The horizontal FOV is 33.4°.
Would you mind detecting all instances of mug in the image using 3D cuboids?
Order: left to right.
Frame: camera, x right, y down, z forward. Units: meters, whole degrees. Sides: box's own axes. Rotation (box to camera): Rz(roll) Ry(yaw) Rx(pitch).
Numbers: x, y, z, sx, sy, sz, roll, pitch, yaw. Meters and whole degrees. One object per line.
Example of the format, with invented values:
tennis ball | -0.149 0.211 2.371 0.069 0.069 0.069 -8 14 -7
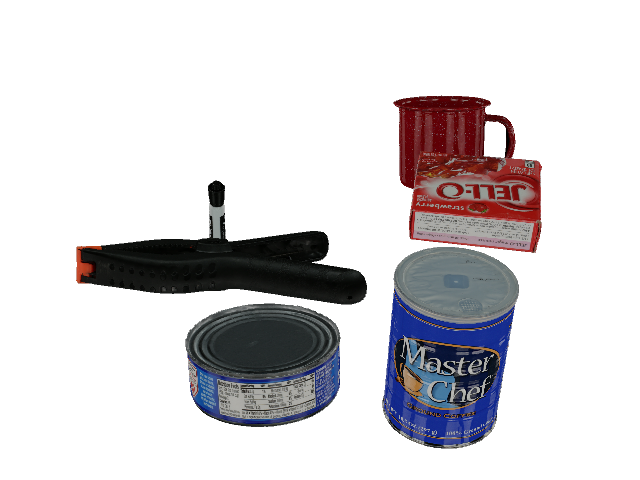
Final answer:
mug | 0.129 -0.094 1.032 0.117 0.081 0.093 2 15 11

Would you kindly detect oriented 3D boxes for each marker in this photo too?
marker | -0.116 -0.017 1.196 0.020 0.121 0.020 2 41 -2

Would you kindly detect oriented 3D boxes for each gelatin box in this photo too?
gelatin box | 0.110 -0.029 0.749 0.089 0.030 0.073 6 39 7

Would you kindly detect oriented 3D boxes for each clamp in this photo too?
clamp | -0.073 0.020 0.791 0.209 0.036 0.165 -1 10 -16

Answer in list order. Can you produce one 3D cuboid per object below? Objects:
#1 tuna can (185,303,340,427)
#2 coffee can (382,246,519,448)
tuna can | -0.031 0.068 0.595 0.086 0.034 0.086 -2 22 0
coffee can | 0.109 0.091 0.912 0.103 0.140 0.103 2 32 -1
